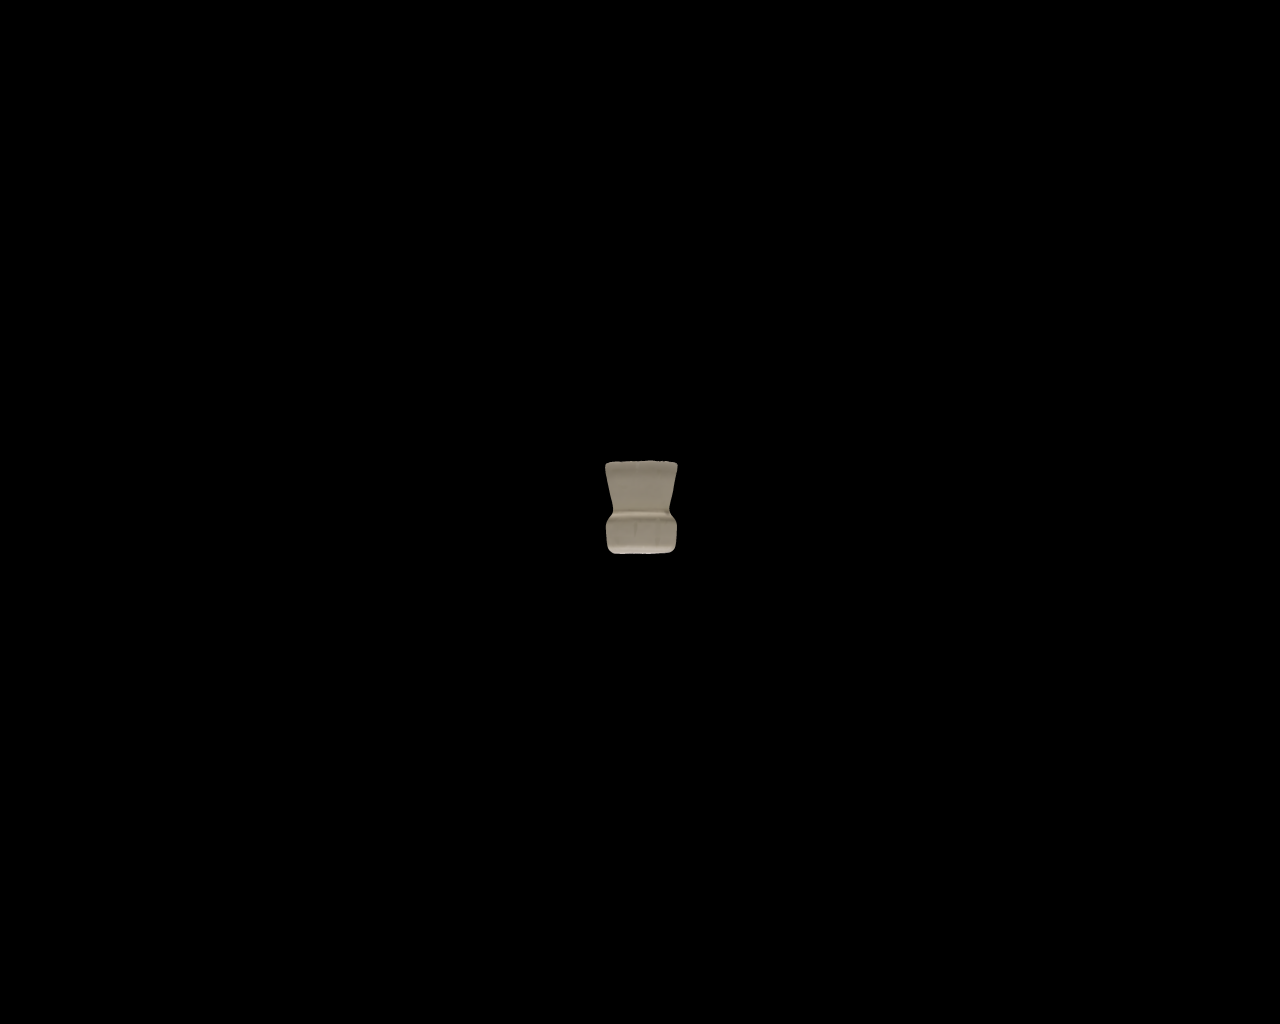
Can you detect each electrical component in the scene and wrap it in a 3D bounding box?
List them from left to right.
[{"bbox_3d":[0.001,-0.003,0.650,0.045,0.055,0.045,0,-2,0],"label":"electrical component"}]
